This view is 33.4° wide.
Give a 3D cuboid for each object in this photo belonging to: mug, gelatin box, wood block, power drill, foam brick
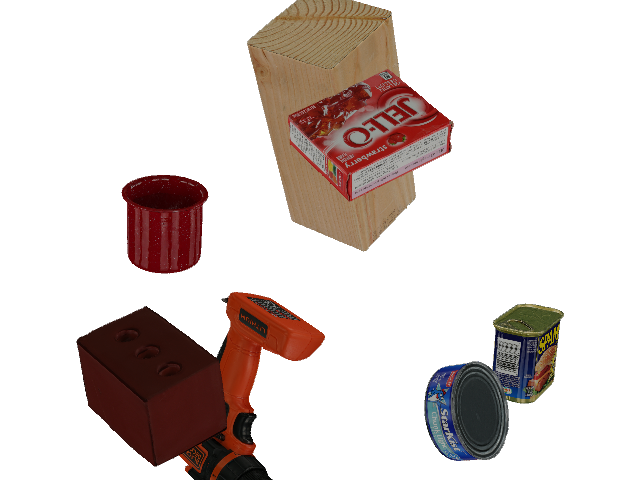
[{"bbox_3d":[-0.178,-0.021,1.179,0.093,0.081,0.117,-16,34,-35],"label":"mug"},{"bbox_3d":[0.034,-0.074,0.726,0.089,0.030,0.073,-27,51,-21],"label":"gelatin box"},{"bbox_3d":[0.016,-0.103,0.944,0.091,0.206,0.090,24,55,32],"label":"wood block"},{"bbox_3d":[-0.066,0.157,1.012,0.057,0.188,0.185,14,12,-47],"label":"power drill"},{"bbox_3d":[-0.100,0.085,0.631,0.052,0.051,0.078,-25,39,-35],"label":"foam brick"}]

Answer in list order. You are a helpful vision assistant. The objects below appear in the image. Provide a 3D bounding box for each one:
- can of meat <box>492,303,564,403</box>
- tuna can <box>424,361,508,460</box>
[{"bbox_3d":[0.229,0.125,1.188,0.058,0.084,0.101,11,16,28],"label":"can of meat"},{"bbox_3d":[0.129,0.151,0.943,0.034,0.086,0.085,-14,-9,40],"label":"tuna can"}]
